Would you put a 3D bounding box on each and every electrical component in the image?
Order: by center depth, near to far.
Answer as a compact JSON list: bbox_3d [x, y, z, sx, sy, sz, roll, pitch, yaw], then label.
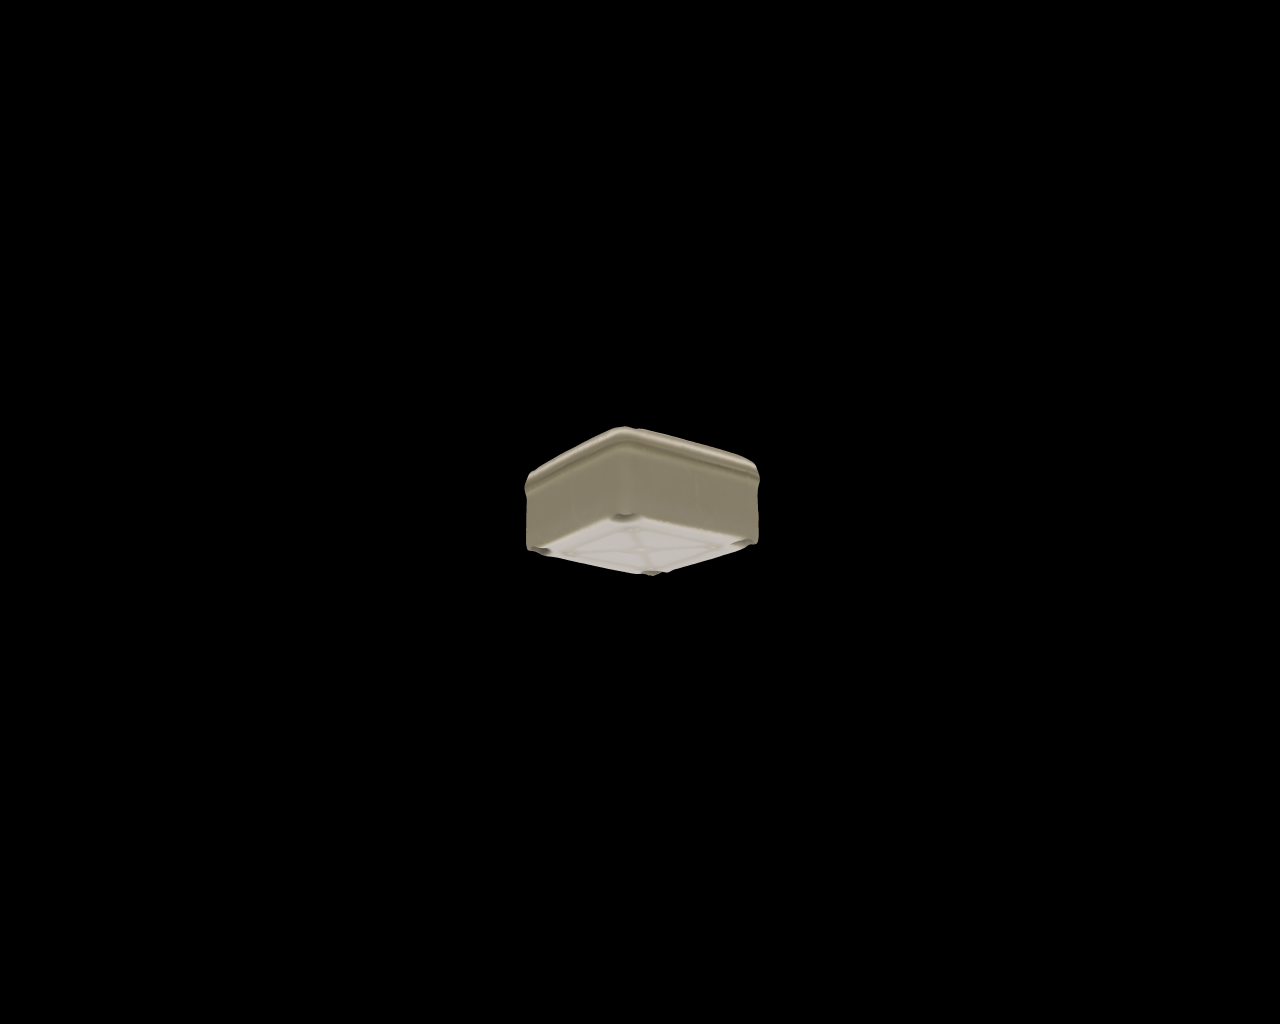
[{"bbox_3d":[0.001,-0.003,0.650,0.109,0.056,0.108,13,-22,-36],"label":"electrical component"}]
